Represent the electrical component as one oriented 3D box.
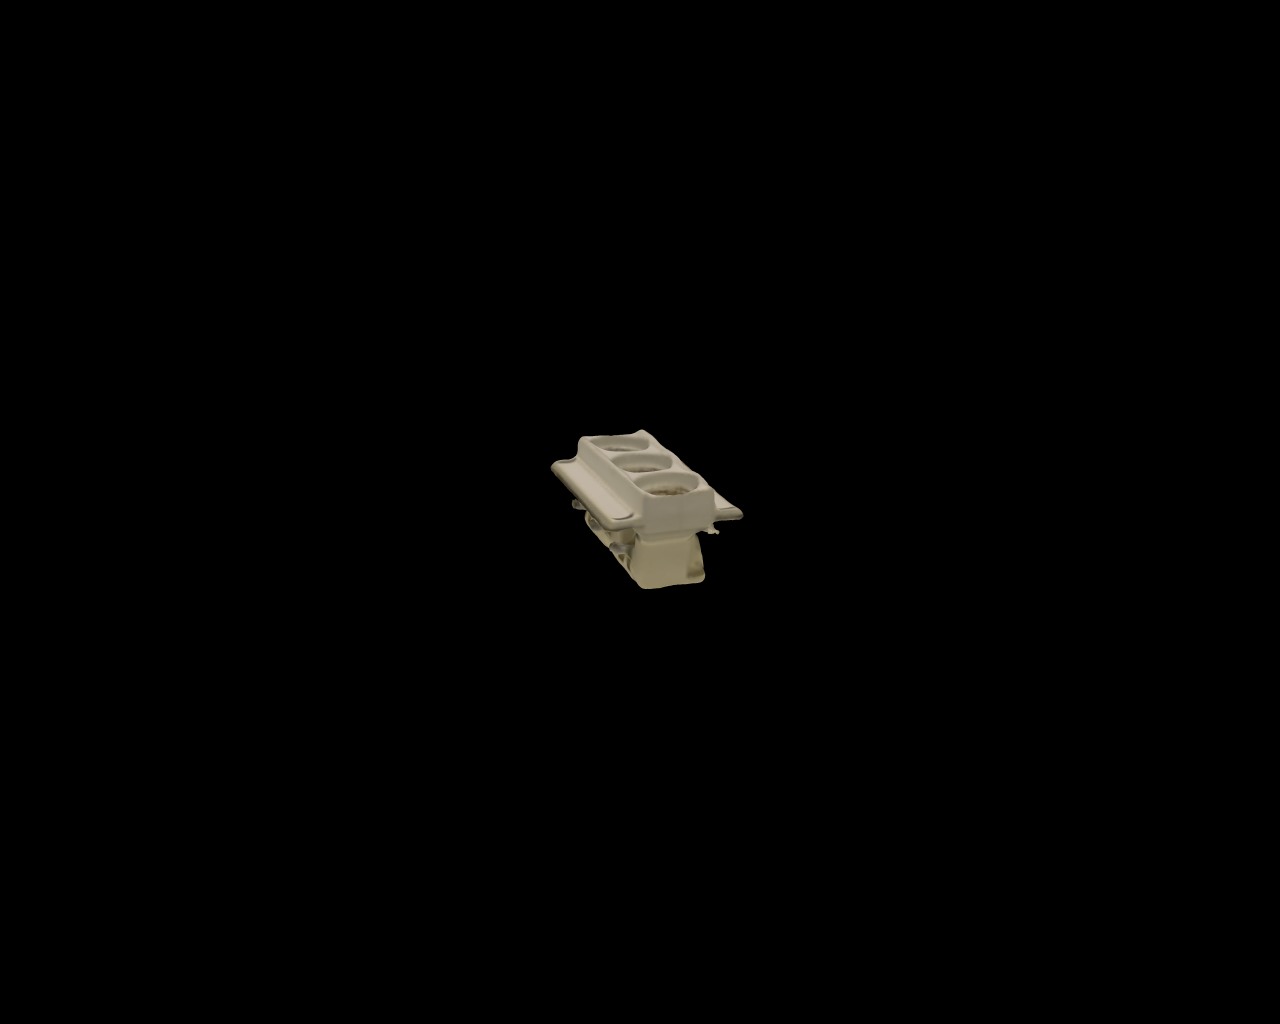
[{"bbox_3d":[0.001,-0.003,0.650,0.079,0.063,0.121,-7,22,-18],"label":"electrical component"}]
